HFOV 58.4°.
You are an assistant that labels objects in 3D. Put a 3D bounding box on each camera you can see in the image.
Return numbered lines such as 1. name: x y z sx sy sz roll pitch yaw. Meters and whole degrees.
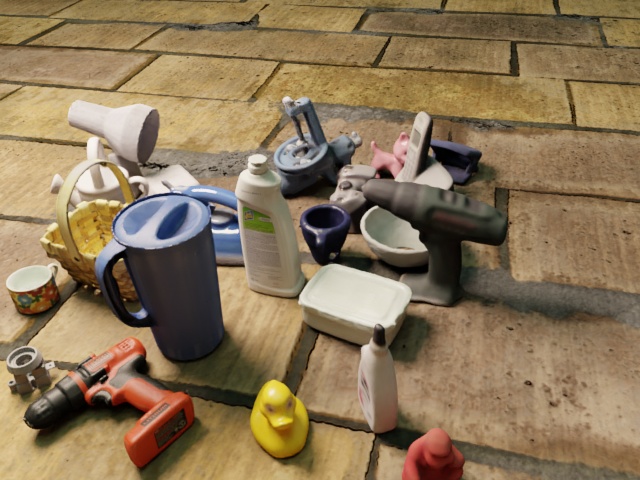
1. camera: 0.099 -0.089 1.148 0.136 0.101 0.143 7 38 12

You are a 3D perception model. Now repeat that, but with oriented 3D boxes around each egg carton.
1. egg carton: -0.309 -0.099 1.207 0.107 0.069 0.149 -25 43 -27

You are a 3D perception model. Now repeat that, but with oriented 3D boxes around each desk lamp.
1. desk lamp: -0.434 -0.191 1.214 0.203 0.214 0.118 4 38 9

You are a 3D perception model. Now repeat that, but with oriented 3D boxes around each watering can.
1. watering can: -0.428 -0.104 1.115 0.173 0.194 0.100 -21 41 -24

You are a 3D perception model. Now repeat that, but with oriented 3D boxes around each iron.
1. iron: -0.177 -0.041 1.063 0.258 0.141 0.119 7 38 12

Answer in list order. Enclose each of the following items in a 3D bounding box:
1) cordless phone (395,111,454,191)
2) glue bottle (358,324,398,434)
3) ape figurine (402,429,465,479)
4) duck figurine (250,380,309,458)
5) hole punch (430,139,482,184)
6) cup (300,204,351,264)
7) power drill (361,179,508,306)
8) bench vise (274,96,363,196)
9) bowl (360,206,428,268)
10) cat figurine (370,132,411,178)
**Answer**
1. cordless phone: 0.214 -0.152 1.156 0.094 0.185 0.147 -15 39 -16
2. glue bottle: 0.075 0.171 0.744 0.037 0.173 0.078 -13 38 -14
3. ape figurine: 0.136 0.263 0.687 0.078 0.092 0.076 -2 37 0
4. duck figurine: -0.056 0.221 0.757 0.077 0.086 0.104 -12 38 -12
5. hole punch: 0.299 -0.193 1.283 0.108 0.091 0.101 23 44 29
6. cup: 0.009 0.004 1.034 0.091 0.095 0.118 2 37 6
7. power drill: 0.179 0.003 0.932 0.229 0.209 0.075 7 38 11
8. bench vise: -0.015 -0.216 1.222 0.208 0.220 0.121 -31 46 -32
9. bowl: 0.158 0.000 1.049 0.167 0.075 0.167 -1 37 1
10. cat figurine: 0.171 -0.191 1.265 0.127 0.118 0.067 8 38 13
